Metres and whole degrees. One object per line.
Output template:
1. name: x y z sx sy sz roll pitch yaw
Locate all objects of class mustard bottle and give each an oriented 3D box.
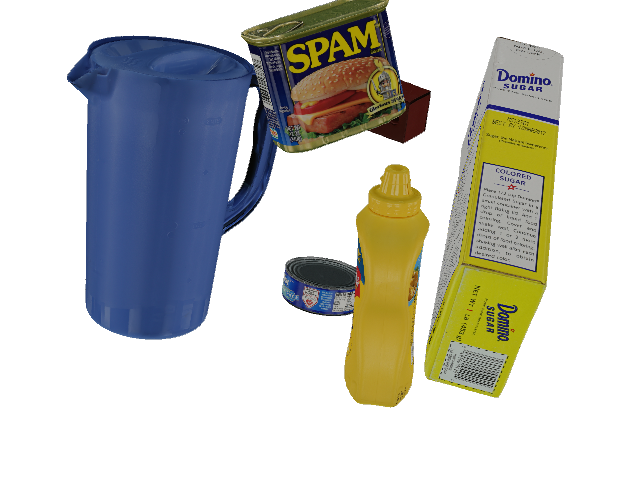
1. mustard bottle: 0.054 0.031 0.856 0.058 0.192 0.096 7 26 6

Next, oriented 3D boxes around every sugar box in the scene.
1. sugar box: 0.093 -0.017 0.559 0.048 0.176 0.093 15 -42 4

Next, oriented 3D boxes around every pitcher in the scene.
1. pitcher: -0.127 -0.045 0.907 0.149 0.243 0.145 13 23 9

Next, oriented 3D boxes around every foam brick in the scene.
1. foam brick: 0.080 -0.154 1.236 0.078 0.053 0.051 24 35 28

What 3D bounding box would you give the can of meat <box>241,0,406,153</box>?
1. can of meat: 0.005 -0.117 0.746 0.102 0.084 0.057 -21 23 -16

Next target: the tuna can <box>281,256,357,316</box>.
1. tuna can: 0.003 0.048 1.121 0.086 0.034 0.086 9 19 -3
